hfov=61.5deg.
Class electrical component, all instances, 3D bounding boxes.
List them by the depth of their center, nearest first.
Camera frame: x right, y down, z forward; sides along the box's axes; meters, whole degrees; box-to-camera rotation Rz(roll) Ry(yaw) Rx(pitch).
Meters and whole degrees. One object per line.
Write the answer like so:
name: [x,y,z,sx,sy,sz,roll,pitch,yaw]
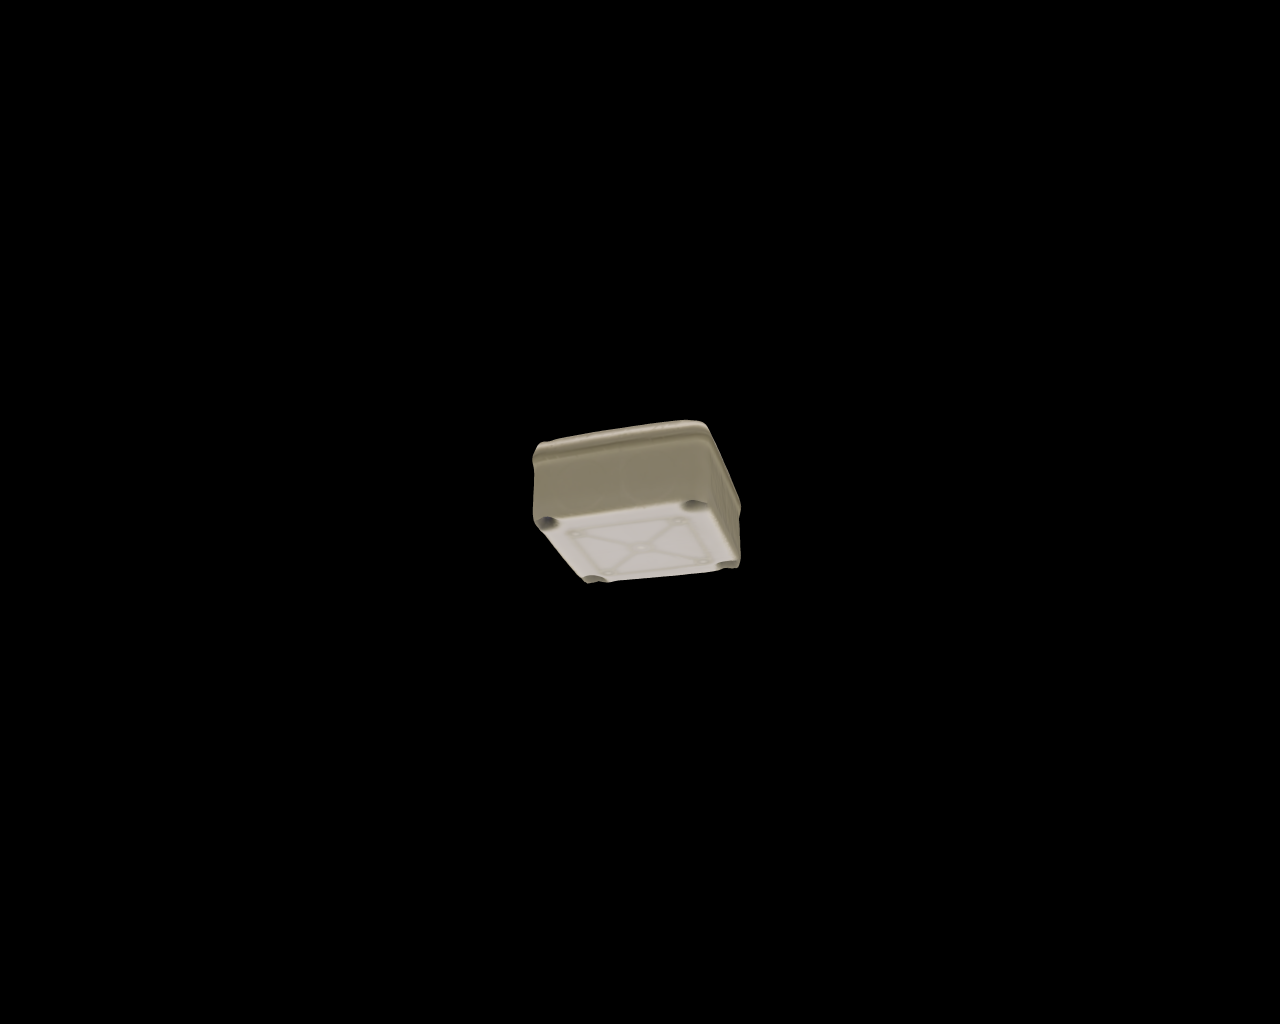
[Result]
electrical component: [0.001,-0.003,0.650,0.109,0.056,0.108,-7,-27,14]
